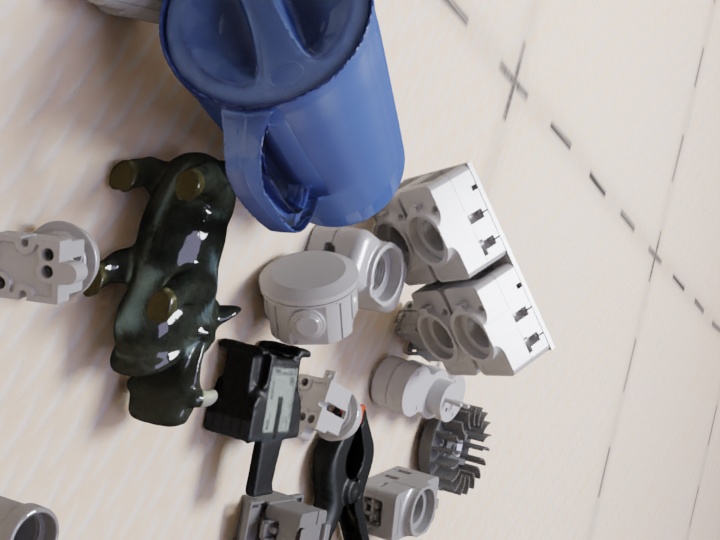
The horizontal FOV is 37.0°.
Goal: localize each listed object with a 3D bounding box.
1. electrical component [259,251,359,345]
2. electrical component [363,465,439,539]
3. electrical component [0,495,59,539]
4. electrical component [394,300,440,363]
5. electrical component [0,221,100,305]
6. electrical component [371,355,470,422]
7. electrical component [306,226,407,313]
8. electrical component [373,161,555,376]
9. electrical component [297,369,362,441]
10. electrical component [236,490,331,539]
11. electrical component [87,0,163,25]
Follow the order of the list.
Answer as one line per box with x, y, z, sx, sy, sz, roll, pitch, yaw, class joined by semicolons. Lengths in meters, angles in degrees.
-0.040;0.022;0.872;0.080;0.080;0.051;-41;137;-46;electrical component
0.040;0.236;1.087;0.089;0.056;0.050;-5;103;-58;electrical component
-0.214;0.159;0.656;0.040;0.046;0.040;-24;118;-54;electrical component
0.072;0.061;1.078;0.064;0.081;0.042;38;64;-31;electrical component
-0.187;-0.004;0.643;0.055;0.066;0.048;-31;127;-75;electrical component
0.076;0.126;1.090;0.138;0.074;0.052;21;87;-59;electrical component
0.000;0.000;0.949;0.095;0.059;0.053;37;67;-56;electrical component
0.087;0.005;0.983;0.060;0.105;0.186;-31;101;-29;electrical component
-0.030;0.123;0.950;0.055;0.048;0.066;35;69;-48;electrical component
-0.071;0.254;0.903;0.079;0.063;0.121;11;89;-59;electrical component
-0.147;-0.180;0.672;0.081;0.043;0.043;-5;103;-58;electrical component
